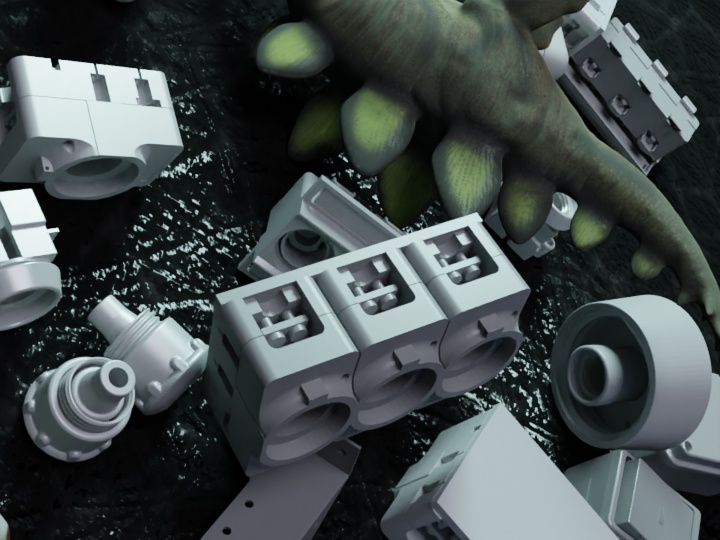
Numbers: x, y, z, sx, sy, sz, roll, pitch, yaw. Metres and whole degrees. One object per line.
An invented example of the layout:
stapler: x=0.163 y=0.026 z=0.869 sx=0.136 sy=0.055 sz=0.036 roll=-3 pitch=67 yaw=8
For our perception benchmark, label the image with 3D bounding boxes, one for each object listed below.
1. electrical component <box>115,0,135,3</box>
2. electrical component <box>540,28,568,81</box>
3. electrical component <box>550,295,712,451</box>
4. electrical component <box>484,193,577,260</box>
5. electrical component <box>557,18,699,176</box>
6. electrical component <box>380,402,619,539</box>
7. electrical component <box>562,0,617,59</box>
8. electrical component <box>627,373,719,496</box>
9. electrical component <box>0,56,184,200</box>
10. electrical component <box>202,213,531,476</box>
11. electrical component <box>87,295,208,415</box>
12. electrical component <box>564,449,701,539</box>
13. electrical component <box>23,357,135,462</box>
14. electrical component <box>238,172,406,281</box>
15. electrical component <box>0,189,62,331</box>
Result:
electrical component: x=-0.132 y=-0.208 z=0.638 sx=0.054 sy=0.095 sz=0.059 roll=33 pitch=49 yaw=-21
electrical component: x=0.106 y=-0.152 z=0.804 sx=0.059 sy=0.095 sz=0.053 roll=10 pitch=61 yaw=-36
electrical component: x=0.176 y=0.071 z=0.732 sx=0.060 sy=0.108 sz=0.108 roll=1 pitch=66 yaw=-32
electrical component: x=0.130 y=-0.044 z=0.791 sx=0.066 sy=0.055 sz=0.048 roll=43 pitch=46 yaw=-12
electrical component: x=0.231 y=-0.151 z=0.929 sx=0.121 sy=0.063 sz=0.078 roll=50 pitch=45 yaw=-6
electrical component: x=0.092 y=0.169 z=0.635 sx=0.150 sy=0.062 sz=0.089 roll=49 pitch=45 yaw=-7
electrical component: x=0.162 y=-0.237 z=0.891 sx=0.060 sy=0.105 sz=0.186 roll=41 pitch=47 yaw=-14
electrical component: x=0.245 y=0.118 z=0.793 sx=0.113 sy=0.057 sz=0.078 roll=17 pitch=57 yaw=-32
electrical component: x=-0.148 y=-0.074 z=0.581 sx=0.089 sy=0.050 sz=0.055 roll=-1 pitch=67 yaw=-41
electrical component: x=0.004 y=0.040 z=0.547 sx=0.150 sy=0.089 sz=0.061 roll=-18 pitch=58 yaw=-26
electrical component: x=-0.112 y=0.040 z=0.553 sx=0.062 sy=0.048 sz=0.048 roll=44 pitch=46 yaw=-2
electrical component: x=0.183 y=0.172 z=0.709 sx=0.096 sy=0.061 sz=0.061 roll=39 pitch=47 yaw=-16
electrical component: x=-0.128 y=0.061 z=0.512 sx=0.048 sy=0.062 sz=0.048 roll=20 pitch=55 yaw=-31
electrical component: x=0.000 y=0.000 z=0.651 sx=0.121 sy=0.079 sz=0.063 roll=36 pitch=26 yaw=-18
electrical component: x=-0.175 y=-0.004 z=0.523 sx=0.066 sy=0.048 sz=0.055 roll=-12 pitch=67 yaw=-43
